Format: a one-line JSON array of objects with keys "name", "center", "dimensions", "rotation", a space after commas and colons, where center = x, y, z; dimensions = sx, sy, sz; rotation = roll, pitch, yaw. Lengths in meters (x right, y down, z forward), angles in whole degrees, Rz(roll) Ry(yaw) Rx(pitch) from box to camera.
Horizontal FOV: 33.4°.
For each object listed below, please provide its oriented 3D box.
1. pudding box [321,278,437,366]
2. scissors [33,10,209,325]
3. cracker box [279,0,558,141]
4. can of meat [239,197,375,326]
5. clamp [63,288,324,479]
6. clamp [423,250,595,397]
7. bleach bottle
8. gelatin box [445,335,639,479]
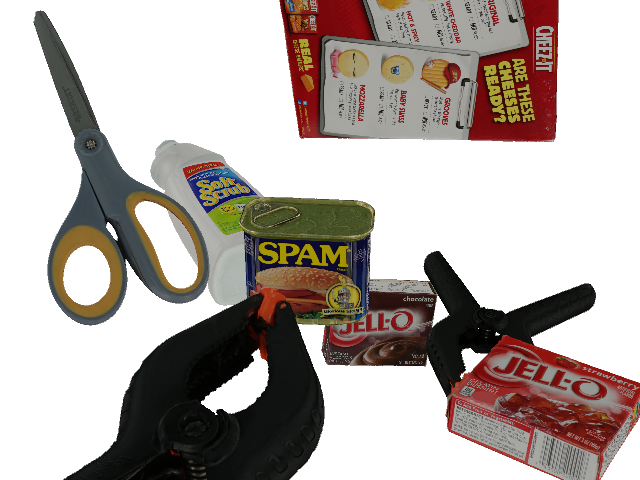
[{"name": "pudding box", "center": [0.062, 0.087, 1.139], "dimensions": [0.113, 0.090, 0.039], "rotation": [1, 27, -10]}, {"name": "scissors", "center": [-0.141, -0.036, 0.604], "dimensions": [0.096, 0.202, 0.016], "rotation": [-37, -15, -12]}, {"name": "cracker box", "center": [0.081, -0.165, 0.855], "dimensions": [0.214, 0.164, 0.072], "rotation": [1, 38, 13]}, {"name": "can of meat", "center": [-0.010, 0.017, 0.828], "dimensions": [0.102, 0.084, 0.057], "rotation": [3, 30, 5]}, {"name": "clamp", "center": [-0.039, 0.087, 0.395], "dimensions": [0.120, 0.039, 0.171], "rotation": [24, 49, 17]}, {"name": "clamp", "center": [0.142, 0.076, 0.956], "dimensions": [0.165, 0.036, 0.209], "rotation": [15, 34, 23]}, {"name": "bleach bottle", "center": [-0.110, -0.033, 1.053], "dimensions": [0.102, 0.068, 0.251], "rotation": [-9, 34, -29]}, {"name": "gelatin box", "center": [0.125, 0.093, 0.594], "dimensions": [0.089, 0.030, 0.073], "rotation": [20, 33, 28]}]
